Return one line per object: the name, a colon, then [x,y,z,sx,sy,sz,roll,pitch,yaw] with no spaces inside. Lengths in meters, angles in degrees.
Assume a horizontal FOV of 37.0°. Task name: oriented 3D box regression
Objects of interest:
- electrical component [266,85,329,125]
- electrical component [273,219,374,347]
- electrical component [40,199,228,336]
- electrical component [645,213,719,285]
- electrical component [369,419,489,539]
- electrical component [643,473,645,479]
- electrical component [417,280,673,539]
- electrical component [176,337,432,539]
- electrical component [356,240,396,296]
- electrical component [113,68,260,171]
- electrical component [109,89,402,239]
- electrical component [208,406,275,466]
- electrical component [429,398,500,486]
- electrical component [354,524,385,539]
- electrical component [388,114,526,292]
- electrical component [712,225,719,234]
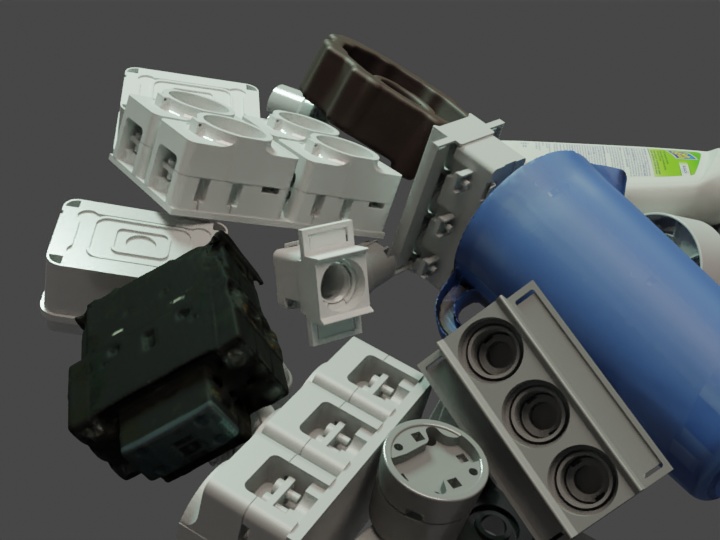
electrical component: [-0.055,-0.142,0.964,0.046,0.040,0.040,25,36,21]
electrical component: [-0.028,0.007,0.742,0.042,0.081,0.064,-13,15,-35]
electrical component: [-0.148,0.004,0.713,0.113,0.057,0.078,9,36,-9]
electrical component: [0.232,0.006,0.823,0.064,0.099,0.099,1,37,-29]
electrical component: [0.034,0.113,0.556,0.055,0.047,0.055,10,36,-7]
electrical component: [0.139,0.126,0.669,0.078,0.040,0.040,6,36,-12]
electrical component: [0.100,0.079,0.582,0.121,0.079,0.063,56,9,19]
electrical component: [-0.029,0.113,0.581,0.062,0.089,0.150,28,37,16]
electrical component: [0.000,0.000,0.791,0.040,0.040,0.046,32,32,21]
electrical component: [-0.141,-0.116,0.880,0.113,0.057,0.078,7,36,-12]
electrical component: [-0.073,-0.079,0.796,0.186,0.060,0.105,5,22,-40]
electrical component: [-0.077,0.100,0.630,0.061,0.035,0.035,-11,43,-26]
electrical component: [0.083,0.074,0.671,0.061,0.096,0.061,24,36,12]
electrical component: [0.013,0.180,0.542,0.077,0.047,0.066,34,39,24]
electrical component: [0.074,-0.046,0.809,0.063,0.121,0.079,40,42,26]
electrical component: [0.289,-0.058,0.967,0.056,0.050,0.089,-5,40,-25]
